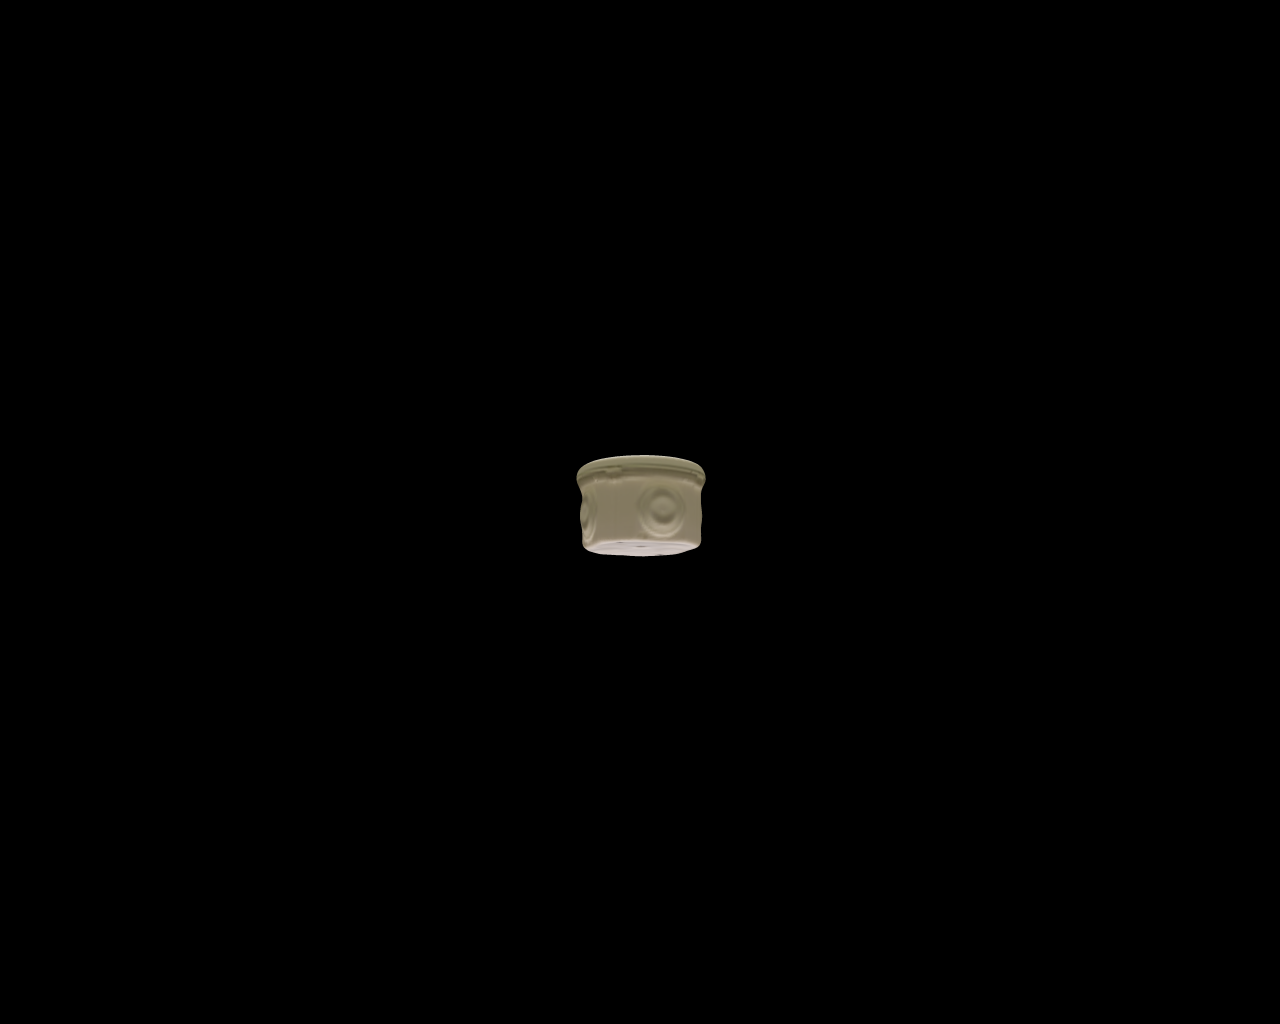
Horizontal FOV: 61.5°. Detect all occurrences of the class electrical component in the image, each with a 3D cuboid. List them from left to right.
[{"bbox_3d":[0.001,-0.003,0.650,0.080,0.051,0.080,0,-11,0],"label":"electrical component"}]
